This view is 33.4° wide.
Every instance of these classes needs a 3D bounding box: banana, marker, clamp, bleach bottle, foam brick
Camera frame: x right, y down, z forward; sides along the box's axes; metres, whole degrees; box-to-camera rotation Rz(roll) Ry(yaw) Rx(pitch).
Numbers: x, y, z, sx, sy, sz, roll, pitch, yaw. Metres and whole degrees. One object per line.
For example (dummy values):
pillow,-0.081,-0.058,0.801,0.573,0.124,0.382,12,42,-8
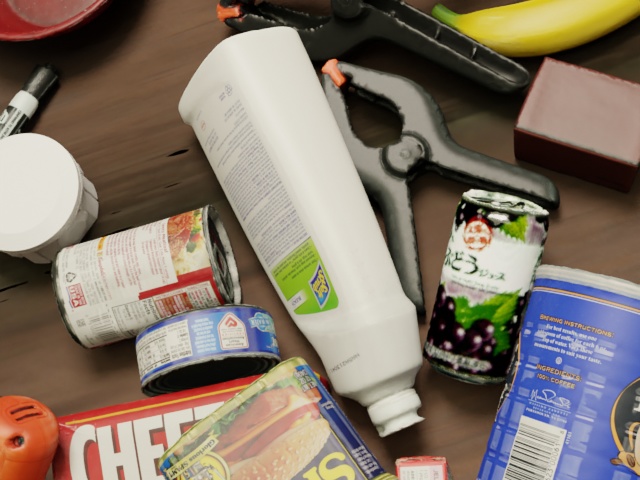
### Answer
banana,0.174,-0.163,0.690,0.198,0.037,0.069,-21,72,4
marker,-0.218,-0.073,0.736,0.020,0.020,0.121,25,71,16
clamp,0.052,-0.039,0.677,0.171,0.039,0.120,42,80,15
bleach bottle,-0.004,0.001,0.654,0.068,0.103,0.251,-17,76,-29
clamp,0.025,-0.170,0.676,0.210,0.164,0.036,6,35,26
foam brick,0.164,-0.070,0.658,0.078,0.053,0.051,19,78,13

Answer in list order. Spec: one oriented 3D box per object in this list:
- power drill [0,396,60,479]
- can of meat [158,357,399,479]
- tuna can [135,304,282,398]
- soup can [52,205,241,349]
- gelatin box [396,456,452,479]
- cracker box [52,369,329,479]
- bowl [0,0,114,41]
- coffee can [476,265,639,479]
power drill,-0.245,0.132,0.650,0.188,0.057,0.185,38,114,24
can of meat,-0.023,0.124,0.560,0.102,0.057,0.084,-35,69,-6
tuna can,-0.067,0.068,0.642,0.086,0.086,0.034,-14,70,6
soup can,-0.108,0.024,0.671,0.102,0.068,0.068,-16,72,6
gelatin box,0.061,0.168,0.596,0.030,0.073,0.089,-6,73,8
cracker box,-0.060,0.194,0.612,0.164,0.072,0.214,-13,72,6
bowl,-0.195,-0.204,0.758,0.162,0.055,0.162,-3,74,9
coffee can,0.148,0.095,0.577,0.103,0.102,0.140,16,86,14
